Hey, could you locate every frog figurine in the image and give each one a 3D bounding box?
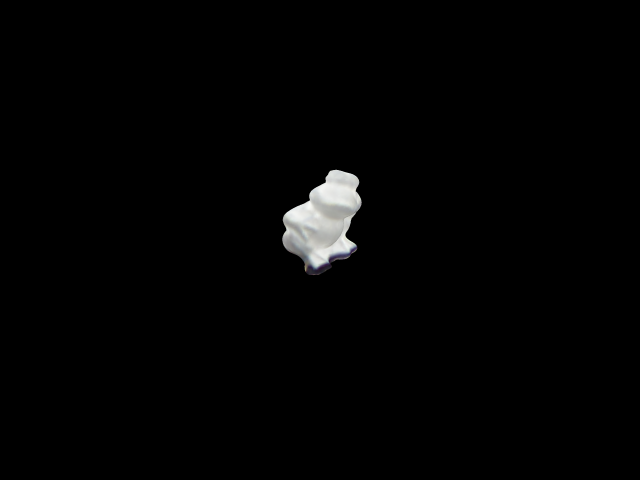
[{"bbox_3d":[0.003,-0.043,0.850,0.138,0.156,0.124,-13,29,-25],"label":"frog figurine"}]
